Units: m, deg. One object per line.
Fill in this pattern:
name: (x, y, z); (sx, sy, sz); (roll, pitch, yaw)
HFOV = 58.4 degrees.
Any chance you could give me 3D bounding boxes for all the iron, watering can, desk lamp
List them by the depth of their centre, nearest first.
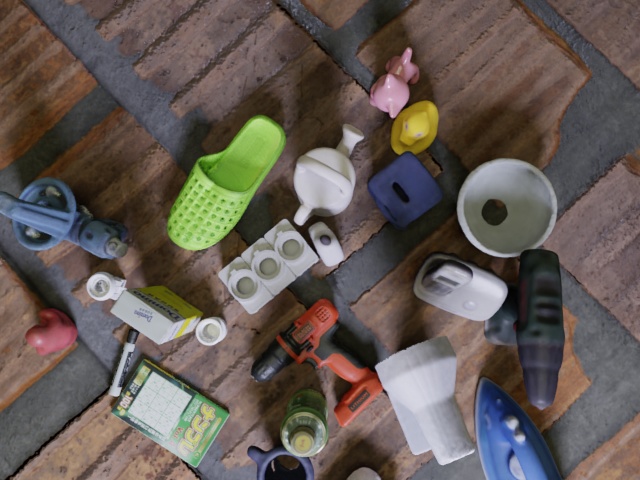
desk lamp: (0.169, 0.248, 0.891); (0.118, 0.213, 0.203); (-23, 86, -1)
iron: (0.324, 0.354, 0.919); (0.118, 0.141, 0.258); (-22, 86, -1)
watering can: (0.009, -0.106, 0.926); (0.101, 0.194, 0.173); (10, 86, 1)

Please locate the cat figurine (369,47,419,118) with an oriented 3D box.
cat figurine: (0.127, -0.267, 0.975); (0.067, 0.117, 0.128); (25, 87, 2)

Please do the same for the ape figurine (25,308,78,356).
ape figurine: (-0.458, 0.158, 0.961); (0.076, 0.092, 0.078); (22, 86, 2)

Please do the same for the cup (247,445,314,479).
cup: (-0.066, 0.368, 0.943); (0.117, 0.095, 0.092); (32, 87, 3)

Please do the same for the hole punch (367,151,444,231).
hole punch: (0.143, -0.081, 0.975); (0.101, 0.091, 0.108); (-37, 86, -2)

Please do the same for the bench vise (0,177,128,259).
bench vise: (-0.412, -0.040, 0.911); (0.207, 0.219, 0.121); (7, 86, 1)

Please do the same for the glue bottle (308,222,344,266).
glue bottle: (0.009, 0.003, 0.929); (0.037, 0.173, 0.078); (-31, 86, -1)

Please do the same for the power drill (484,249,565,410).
power drill: (0.324, 0.131, 0.901); (0.075, 0.208, 0.230); (4, 86, 1)

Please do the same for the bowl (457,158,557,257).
bowl: (0.310, -0.052, 0.980); (0.167, 0.074, 0.167); (0, 86, 0)

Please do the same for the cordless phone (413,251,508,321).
cordless phone: (0.234, 0.074, 0.917); (0.147, 0.185, 0.094); (19, 86, 2)

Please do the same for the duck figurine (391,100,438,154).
duck figurine: (0.167, -0.199, 0.986); (0.077, 0.086, 0.104); (34, 87, 3)

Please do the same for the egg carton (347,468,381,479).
egg carton: (0.064, 0.459, 0.949); (0.107, 0.069, 0.150); (36, 87, 3)
